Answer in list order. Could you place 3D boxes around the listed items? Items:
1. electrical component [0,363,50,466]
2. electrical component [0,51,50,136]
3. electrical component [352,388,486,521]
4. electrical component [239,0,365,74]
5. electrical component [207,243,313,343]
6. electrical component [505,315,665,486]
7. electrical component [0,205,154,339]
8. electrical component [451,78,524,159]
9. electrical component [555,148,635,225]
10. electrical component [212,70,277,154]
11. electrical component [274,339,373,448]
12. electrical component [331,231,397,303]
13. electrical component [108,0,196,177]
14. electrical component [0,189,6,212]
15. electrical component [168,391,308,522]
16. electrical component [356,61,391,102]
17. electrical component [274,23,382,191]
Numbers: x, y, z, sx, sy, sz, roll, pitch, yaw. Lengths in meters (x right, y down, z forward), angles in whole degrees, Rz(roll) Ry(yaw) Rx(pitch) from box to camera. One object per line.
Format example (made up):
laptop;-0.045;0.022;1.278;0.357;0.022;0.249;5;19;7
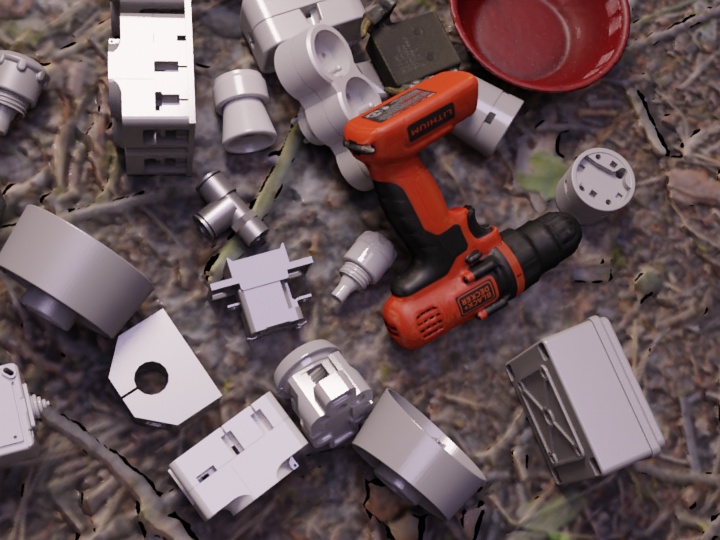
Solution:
electrical component;-0.266;0.107;0.755;0.096;0.061;0.061;-13;76;-14
electrical component;-0.273;-0.136;0.835;0.048;0.048;0.062;18;78;-5
electrical component;0.044;0.135;0.790;0.099;0.099;0.064;39;77;2
electrical component;-0.049;-0.211;0.894;0.095;0.053;0.059;-21;79;-16
electrical component;-0.074;0.019;0.828;0.081;0.042;0.063;-16;79;-14
electrical component;0.167;0.101;0.815;0.056;0.108;0.108;-20;79;-13
electrical component;-0.210;0.009;0.773;0.108;0.108;0.060;32;77;0
electrical component;0.103;-0.129;0.899;0.047;0.055;0.055;31;71;4
electrical component;0.195;-0.068;0.901;0.055;0.047;0.055;3;73;-10
electrical component;-0.093;-0.127;0.866;0.045;0.045;0.055;-9;76;-13
electrical component;-0.028;0.090;0.802;0.058;0.078;0.057;-29;60;-17
electrical component;0.000;0.000;0.852;0.035;0.035;0.061;38;73;2
electrical component;-0.163;-0.178;0.835;0.060;0.105;0.186;-2;74;-11
electrical component;-0.334;-0.004;0.752;0.060;0.105;0.186;30;71;-1
electrical component;-0.087;0.140;0.785;0.089;0.050;0.055;-35;83;-18
electrical component;0.041;-0.142;0.896;0.077;0.043;0.079;-15;77;-15
electrical component;-0.025;-0.123;0.865;0.138;0.074;0.052;55;42;-17
